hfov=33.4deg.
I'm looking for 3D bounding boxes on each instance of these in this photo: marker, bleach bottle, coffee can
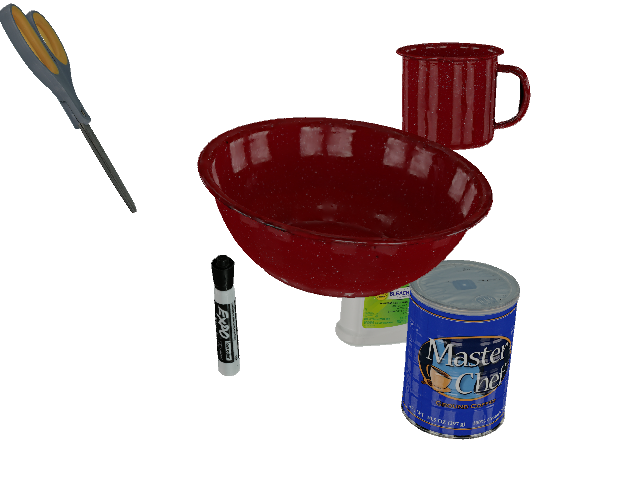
[{"bbox_3d":[-0.079,0.063,0.894,0.020,0.121,0.020,0,35,0],"label":"marker"},{"bbox_3d":[0.076,0.003,1.329,0.102,0.251,0.068,-3,16,-19],"label":"bleach bottle"},{"bbox_3d":[0.132,0.103,1.022,0.103,0.140,0.103,1,25,-1],"label":"coffee can"}]

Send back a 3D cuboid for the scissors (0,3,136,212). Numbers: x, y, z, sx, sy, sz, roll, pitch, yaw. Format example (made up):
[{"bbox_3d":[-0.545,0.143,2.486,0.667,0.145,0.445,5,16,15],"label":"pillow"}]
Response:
[{"bbox_3d":[-0.215,-0.123,0.940,0.016,0.201,0.096,-27,26,10],"label":"scissors"}]

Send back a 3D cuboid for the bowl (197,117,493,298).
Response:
[{"bbox_3d":[0.011,-0.014,0.593,0.162,0.055,0.162,6,27,-3],"label":"bowl"}]

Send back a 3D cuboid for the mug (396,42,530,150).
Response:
[{"bbox_3d":[0.125,-0.126,0.935,0.117,0.081,0.093,3,18,12],"label":"mug"}]
